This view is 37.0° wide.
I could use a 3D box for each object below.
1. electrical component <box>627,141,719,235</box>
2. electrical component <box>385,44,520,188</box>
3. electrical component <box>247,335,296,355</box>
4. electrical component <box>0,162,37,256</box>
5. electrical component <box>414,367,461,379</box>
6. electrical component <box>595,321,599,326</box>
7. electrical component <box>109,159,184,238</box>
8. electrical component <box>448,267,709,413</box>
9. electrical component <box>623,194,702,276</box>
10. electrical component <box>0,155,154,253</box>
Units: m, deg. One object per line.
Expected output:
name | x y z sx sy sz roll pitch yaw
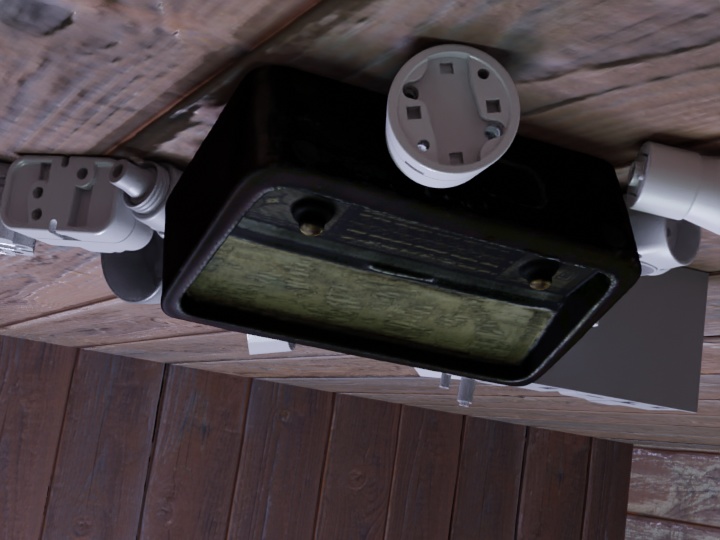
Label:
electrical component | 0.166 -0.041 0.534 0.065 0.044 0.044 13 170 -1
electrical component | 0.038 -0.064 0.466 0.055 0.055 0.047 8 174 -2
electrical component | -0.083 0.025 0.940 0.064 0.099 0.099 1 169 6
electrical component | -0.263 -0.046 0.792 0.058 0.057 0.078 11 169 -14
electrical component | 0.111 0.051 0.963 0.150 0.061 0.089 1 144 33
electrical component | 0.158 0.007 0.740 0.043 0.062 0.043 7 170 1
electrical component | -0.135 -0.051 0.703 0.048 0.048 0.062 -1 157 41
electrical component | 0.159 0.039 0.795 0.186 0.105 0.060 12 169 -20
electrical component | 0.166 -0.019 0.641 0.077 0.044 0.079 -2 166 44
electrical component | -0.192 -0.045 0.748 0.095 0.053 0.059 4 169 22
